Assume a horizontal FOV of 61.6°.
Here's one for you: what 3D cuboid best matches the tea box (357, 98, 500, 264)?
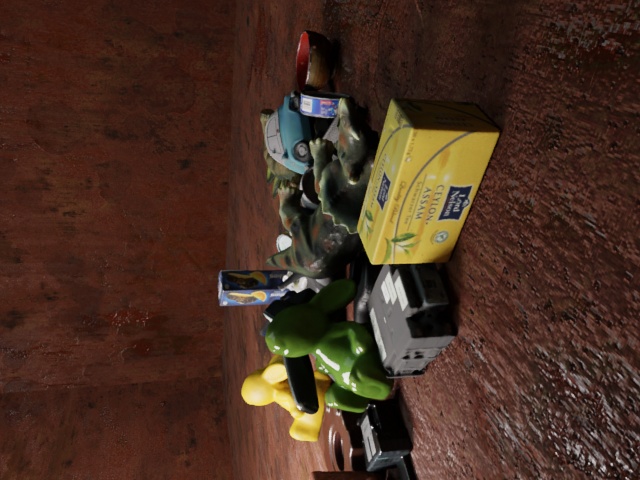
[{"bbox_3d":[0.107,-0.057,0.569,0.068,0.098,0.169,-109,22,-49],"label":"tea box"}]

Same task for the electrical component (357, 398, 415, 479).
[{"bbox_3d":[0.091,0.287,0.736,0.074,0.048,0.119,107,158,-49],"label":"electrical component"}]

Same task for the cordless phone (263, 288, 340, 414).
[{"bbox_3d":[-0.009,0.181,0.822,0.146,0.089,0.184,42,-154,-48],"label":"cordless phone"}]

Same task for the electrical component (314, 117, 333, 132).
[{"bbox_3d":[0.019,-0.187,0.991,0.078,0.045,0.102,64,-170,-45],"label":"electrical component"}]

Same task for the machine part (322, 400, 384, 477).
[{"bbox_3d":[0.049,0.342,0.877,0.179,0.056,0.179,178,90,-74],"label":"machine part"}]

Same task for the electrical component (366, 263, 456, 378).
[{"bbox_3d":[0.108,0.088,0.648,0.134,0.058,0.115,109,153,-50],"label":"electrical component"}]

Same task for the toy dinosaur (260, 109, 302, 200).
[{"bbox_3d":[-0.090,-0.212,1.274,0.472,0.105,0.198,-106,18,-56],"label":"toy dinosaur"}]

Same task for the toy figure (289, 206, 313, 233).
[{"bbox_3d":[-0.001,-0.003,0.938,0.155,0.064,0.057,40,100,30],"label":"toy figure"}]

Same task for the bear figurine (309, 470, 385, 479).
[{"bbox_3d":[0.062,0.404,0.705,0.196,0.132,0.120,-112,18,-66],"label":"bear figurine"}]

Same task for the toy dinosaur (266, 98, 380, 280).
[{"bbox_3d":[0.014,-0.021,0.768,0.192,0.131,0.404,-97,26,-42],"label":"toy dinosaur"}]

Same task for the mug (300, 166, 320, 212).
[{"bbox_3d":[0.005,-0.073,0.996,0.107,0.081,0.109,120,129,-75],"label":"mug"}]

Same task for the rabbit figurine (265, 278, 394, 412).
[{"bbox_3d":[0.016,0.130,0.728,0.121,0.170,0.159,127,164,-59],"label":"rabbit figurine"}]

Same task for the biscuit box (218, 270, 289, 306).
[{"bbox_3d":[-0.127,0.107,1.223,0.062,0.203,0.059,108,155,-46],"label":"biscuit box"}]

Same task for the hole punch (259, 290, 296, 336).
[{"bbox_3d":[-0.049,0.169,1.127,0.115,0.092,0.142,-60,-20,7],"label":"hole punch"}]

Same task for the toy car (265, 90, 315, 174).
[{"bbox_3d":[-0.055,-0.198,1.031,0.109,0.103,0.161,-29,-72,-74],"label":"toy car"}]

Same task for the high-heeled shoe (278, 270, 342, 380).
[{"bbox_3d":[0.025,0.130,0.990,0.248,0.145,0.086,62,166,-8],"label":"high-heeled shoe"}]

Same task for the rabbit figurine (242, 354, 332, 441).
[{"bbox_3d":[-0.069,0.292,1.042,0.122,0.173,0.162,-57,-25,-65],"label":"rabbit figurine"}]

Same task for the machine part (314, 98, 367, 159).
[{"bbox_3d":[0.033,-0.173,0.899,0.084,0.039,0.139,45,143,7],"label":"machine part"}]

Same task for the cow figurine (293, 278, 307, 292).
[{"bbox_3d":[-0.029,0.024,1.118,0.167,0.068,0.098,-111,31,-44],"label":"cow figurine"}]
